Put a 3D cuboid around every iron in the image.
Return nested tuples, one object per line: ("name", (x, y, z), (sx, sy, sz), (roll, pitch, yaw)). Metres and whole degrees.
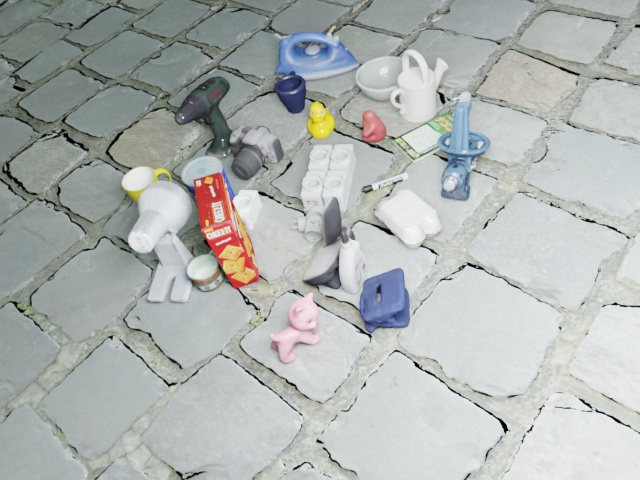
("iron", (-0.015, -0.579, 1.749), (0.257, 0.142, 0.118), (-2, 51, 13))

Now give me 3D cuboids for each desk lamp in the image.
("desk lamp", (-0.353, 0.003, 1.300), (0.117, 0.214, 0.203), (-3, 50, 12))

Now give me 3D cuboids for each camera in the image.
("camera", (-0.192, -0.238, 1.536), (0.142, 0.101, 0.137), (19, 58, 27))

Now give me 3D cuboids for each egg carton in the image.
("egg carton", (0.201, -0.049, 1.304), (0.107, 0.069, 0.150), (-33, 51, -14))

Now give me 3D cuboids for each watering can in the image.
("watering can", (0.260, -0.421, 1.515), (0.100, 0.194, 0.173), (25, 61, 30))

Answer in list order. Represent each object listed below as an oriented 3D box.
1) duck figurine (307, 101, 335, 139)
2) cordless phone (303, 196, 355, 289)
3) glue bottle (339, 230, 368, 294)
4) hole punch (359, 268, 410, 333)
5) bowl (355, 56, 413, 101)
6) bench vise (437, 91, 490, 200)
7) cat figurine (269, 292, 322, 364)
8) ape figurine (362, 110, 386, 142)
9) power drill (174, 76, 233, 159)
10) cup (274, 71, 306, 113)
("duck figurine", (-0.003, -0.345, 1.589), (0.077, 0.086, 0.104), (-6, 50, 9))
("cordless phone", (0.011, 0.004, 1.229), (0.094, 0.185, 0.148), (12, 55, 23))
("glue bottle", (0.063, 0.036, 1.197), (0.037, 0.173, 0.078), (14, 56, 24))
("hole punch", (0.130, 0.121, 1.166), (0.101, 0.091, 0.108), (-5, 50, 10))
("bowl", (0.187, -0.449, 1.636), (0.167, 0.075, 0.167), (-7, 50, 8))
("bench vise", (0.331, -0.211, 1.307), (0.121, 0.220, 0.207), (-4, 50, 11))
("cat figurine", (-0.048, 0.170, 1.151), (0.128, 0.118, 0.067), (-35, 52, -16))
("ape figurine", (0.135, -0.307, 1.519), (0.076, 0.092, 0.078), (21, 59, 28))
("power drill", (-0.301, -0.328, 1.566), (0.075, 0.209, 0.230), (8, 53, 20))
("cup", (-0.078, -0.427, 1.669), (0.091, 0.095, 0.117), (-4, 50, 11))
